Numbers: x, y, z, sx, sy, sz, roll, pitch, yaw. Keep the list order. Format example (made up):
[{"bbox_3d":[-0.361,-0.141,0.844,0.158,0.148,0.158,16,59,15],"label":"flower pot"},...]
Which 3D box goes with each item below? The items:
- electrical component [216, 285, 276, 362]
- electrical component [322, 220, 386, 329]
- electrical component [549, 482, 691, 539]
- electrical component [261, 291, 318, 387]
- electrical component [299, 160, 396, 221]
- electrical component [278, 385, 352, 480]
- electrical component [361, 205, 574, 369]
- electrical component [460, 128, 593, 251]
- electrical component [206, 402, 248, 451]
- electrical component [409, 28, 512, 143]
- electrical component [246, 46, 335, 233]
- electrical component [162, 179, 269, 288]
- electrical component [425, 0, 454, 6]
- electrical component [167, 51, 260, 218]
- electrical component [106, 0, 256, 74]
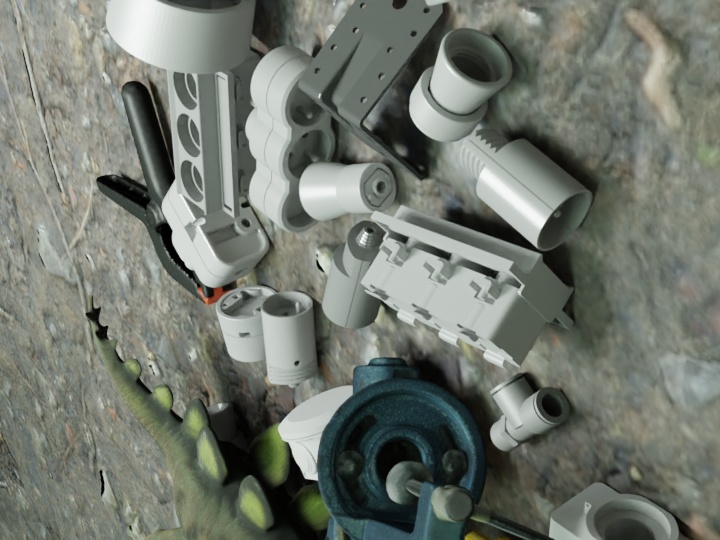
[{"bbox_3d":[-0.095,0.048,0.939,0.055,0.055,0.047,27,135,44],"label":"electrical component"},{"bbox_3d":[0.000,0.000,0.784,0.043,0.043,0.081,46,142,28],"label":"electrical component"},{"bbox_3d":[0.163,0.176,0.657,0.089,0.050,0.055,31,134,42],"label":"electrical component"},{"bbox_3d":[-0.059,0.063,0.907,0.043,0.043,0.081,29,132,43],"label":"electrical component"},{"bbox_3d":[-0.006,-0.057,0.761,0.065,0.044,0.044,2,112,49],"label":"electrical component"},{"bbox_3d":[-0.021,0.129,0.863,0.080,0.080,0.051,-9,108,56],"label":"electrical component"},{"bbox_3d":[0.062,0.010,0.673,0.121,0.063,0.079,24,169,46],"label":"electrical component"},{"bbox_3d":[0.090,-0.053,0.623,0.081,0.043,0.043,45,142,29],"label":"electrical component"},{"bbox_3d":[-0.141,0.167,1.088,0.045,0.045,0.055,-6,106,56],"label":"electrical component"},{"bbox_3d":[0.058,-0.108,0.633,0.045,0.045,0.055,56,146,15],"label":"electrical component"},{"bbox_3d":[-0.060,-0.102,0.796,0.074,0.052,0.138,38,138,36],"label":"electrical component"},{"bbox_3d":[-0.128,-0.037,0.932,0.095,0.054,0.059,60,147,9],"label":"electrical component"},{"bbox_3d":[0.054,-0.175,0.589,0.055,0.055,0.047,3,116,54],"label":"electrical component"},{"bbox_3d":[-0.111,-0.114,0.851,0.079,0.063,0.121,35,136,39],"label":"electrical component"},{"bbox_3d":[-0.127,-0.199,0.784,0.108,0.108,0.060,47,137,27],"label":"electrical component"}]
